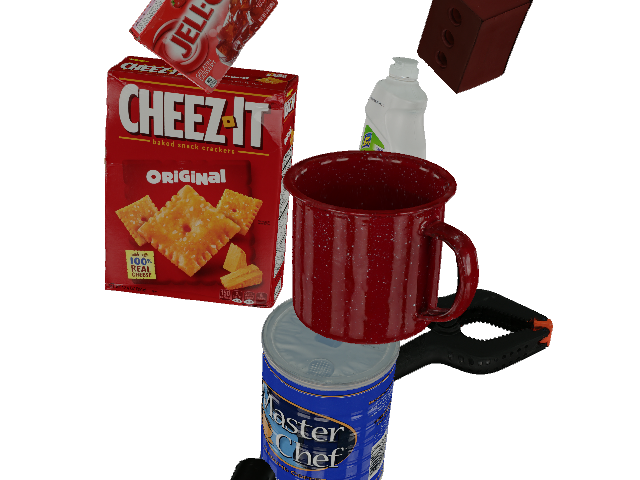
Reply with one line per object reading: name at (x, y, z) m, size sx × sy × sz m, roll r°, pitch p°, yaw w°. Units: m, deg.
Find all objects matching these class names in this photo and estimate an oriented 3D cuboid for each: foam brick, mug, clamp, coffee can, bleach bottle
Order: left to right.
coffee can at (0.005, 0.125, 0.828) m, size 0.103 × 0.140 × 0.103 m, roll 2°, pitch 38°, yaw -2°
mug at (0.035, 0.007, 0.579) m, size 0.117 × 0.081 × 0.093 m, roll 19°, pitch 30°, yaw 34°
bleach bottle at (0.077, -0.070, 1.157) m, size 0.068 × 0.251 × 0.103 m, roll -4°, pitch 23°, yaw -29°
clamp at (0.113, 0.093, 1.018) m, size 0.210 × 0.164 × 0.036 m, roll 6°, pitch -42°, yaw 9°
foam brick at (0.114, -0.160, 0.802) m, size 0.051 × 0.053 × 0.078 m, roll -27°, pitch -28°, yaw -26°

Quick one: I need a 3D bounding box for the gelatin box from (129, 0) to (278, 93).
gelatin box at (-0.087, -0.167, 0.801) m, size 0.073 × 0.089 × 0.030 m, roll 35°, pitch 6°, yaw -32°

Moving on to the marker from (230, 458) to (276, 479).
marker at (-0.043, 0.124, 0.420) m, size 0.020 × 0.020 × 0.121 m, roll 0°, pitch 24°, yaw 18°

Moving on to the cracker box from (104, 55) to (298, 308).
cracker box at (-0.112, -0.051, 0.985) m, size 0.164 × 0.214 × 0.072 m, roll 7°, pitch 22°, yaw 5°
